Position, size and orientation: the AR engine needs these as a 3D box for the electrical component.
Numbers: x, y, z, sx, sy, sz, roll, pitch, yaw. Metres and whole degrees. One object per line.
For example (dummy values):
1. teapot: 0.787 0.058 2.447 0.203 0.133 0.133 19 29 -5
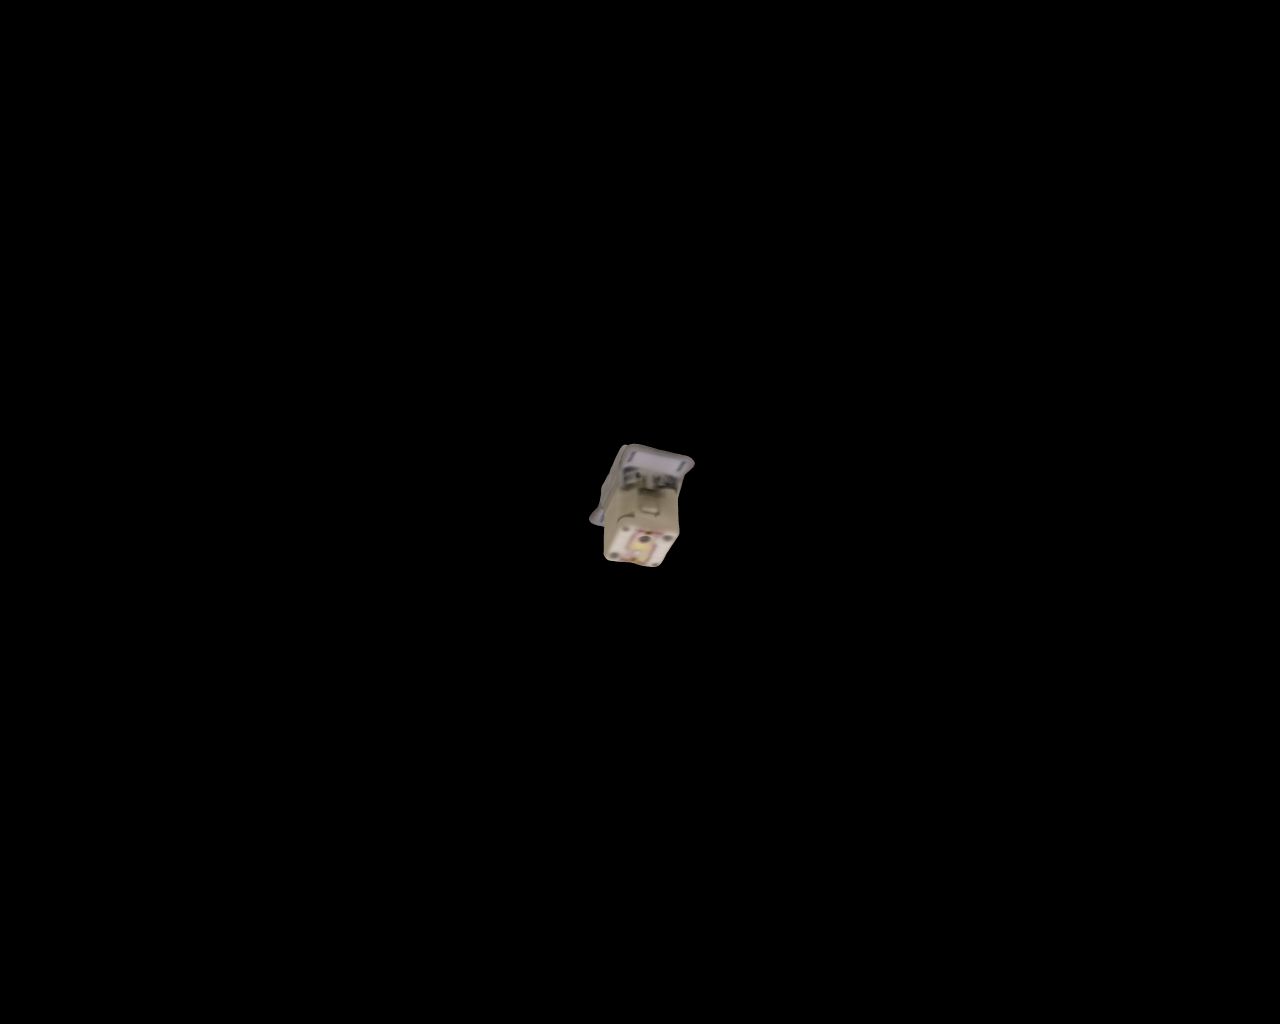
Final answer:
1. electrical component: 0.001 -0.003 0.650 0.042 0.064 0.080 11 -39 -14
